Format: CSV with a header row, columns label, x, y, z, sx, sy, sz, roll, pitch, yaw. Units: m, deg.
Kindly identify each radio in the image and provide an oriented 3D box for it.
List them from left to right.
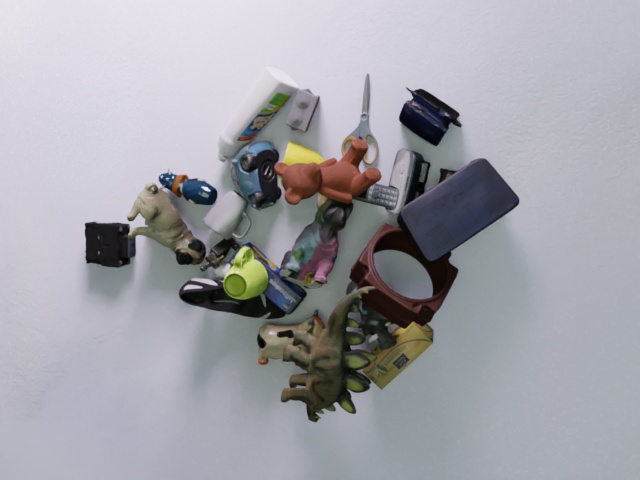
label,x,y,z,sx,sy,sz,roll,pitch,yaw
radio,0.281,-0.060,1.120,0.230,0.073,0.131,-33,82,-4

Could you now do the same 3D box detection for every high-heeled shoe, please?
label,x,y,z,sx,sy,sz,roll,pitch,yaw
high-heeled shoe,-0.214,0.150,1.307,0.249,0.145,0.086,17,103,13

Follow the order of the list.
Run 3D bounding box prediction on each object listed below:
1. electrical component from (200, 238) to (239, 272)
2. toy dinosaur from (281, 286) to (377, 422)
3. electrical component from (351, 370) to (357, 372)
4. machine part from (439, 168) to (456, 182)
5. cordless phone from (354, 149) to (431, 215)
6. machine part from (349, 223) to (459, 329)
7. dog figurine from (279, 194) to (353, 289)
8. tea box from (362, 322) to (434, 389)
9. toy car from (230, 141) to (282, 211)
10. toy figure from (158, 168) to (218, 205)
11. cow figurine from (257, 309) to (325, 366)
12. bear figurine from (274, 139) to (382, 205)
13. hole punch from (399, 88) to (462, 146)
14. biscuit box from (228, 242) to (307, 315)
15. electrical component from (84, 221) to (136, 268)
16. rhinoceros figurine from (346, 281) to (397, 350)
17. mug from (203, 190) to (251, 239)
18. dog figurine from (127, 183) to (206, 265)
label,x,y,z,sx,sy,sz,roll,pitch,yaw
electrical component,-0.244,0.036,1.327,0.045,0.102,0.078,40,131,7
toy dinosaur,0.022,0.267,1.189,0.199,0.105,0.470,14,128,10
electrical component,0.065,0.297,1.323,0.094,0.021,0.063,34,104,8
machine part,0.328,-0.111,1.192,0.139,0.039,0.084,13,93,14
cordless phone,0.145,-0.141,1.218,0.184,0.088,0.146,17,103,30
machine part,0.183,0.071,1.168,0.201,0.201,0.087,34,144,6
dog figurine,-0.003,-0.004,1.258,0.108,0.191,0.219,26,74,-9
tea box,0.182,0.256,1.251,0.068,0.098,0.169,45,104,3
toy car,-0.159,-0.155,1.280,0.103,0.109,0.161,7,113,36
toy figure,-0.332,-0.129,1.341,0.155,0.064,0.057,20,144,15
cow figurine,-0.060,0.240,1.318,0.195,0.085,0.127,-2,104,15
bear figurine,0.012,-0.144,1.162,0.132,0.196,0.120,-47,53,44
hole punch,0.230,-0.261,1.158,0.142,0.116,0.092,39,113,6
biscuit box,-0.127,0.093,1.321,0.203,0.059,0.063,40,105,5
electrical component,-0.550,0.011,1.416,0.134,0.058,0.114,3,101,14
rhinoceros figurine,0.118,0.159,1.220,0.112,0.073,0.190,-45,49,15
mug,-0.215,-0.061,1.311,0.110,0.081,0.107,34,96,13
dog figurine,-0.359,-0.037,1.325,0.191,0.121,0.172,24,138,5
